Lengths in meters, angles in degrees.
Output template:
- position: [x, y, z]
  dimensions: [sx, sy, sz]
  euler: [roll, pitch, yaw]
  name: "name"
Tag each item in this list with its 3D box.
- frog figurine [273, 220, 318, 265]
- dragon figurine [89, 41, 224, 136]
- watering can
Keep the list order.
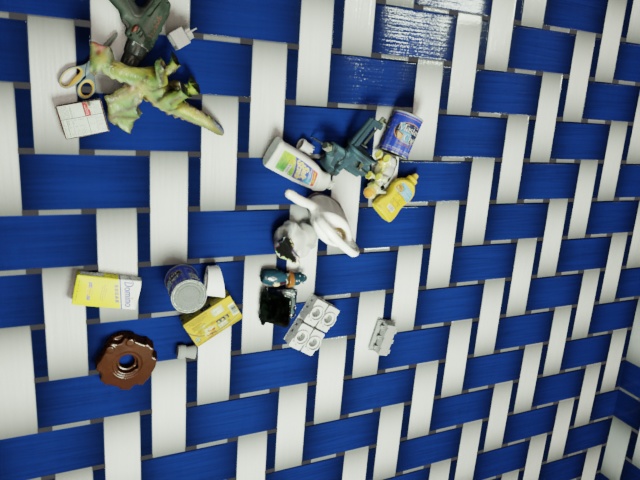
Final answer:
- position: [-0.075, -0.008, 1.682]
  dimensions: [0.136, 0.121, 0.163]
  euler: [57, 43, -17]
  name: "frog figurine"
- position: [-0.458, -0.375, 1.399]
  dimensions: [0.242, 0.125, 0.402]
  euler: [-24, 138, 9]
  name: "dragon figurine"
- position: [0.005, -0.081, 1.617]
  dimensions: [0.103, 0.229, 0.343]
  euler: [-40, 118, 12]
  name: "watering can"
